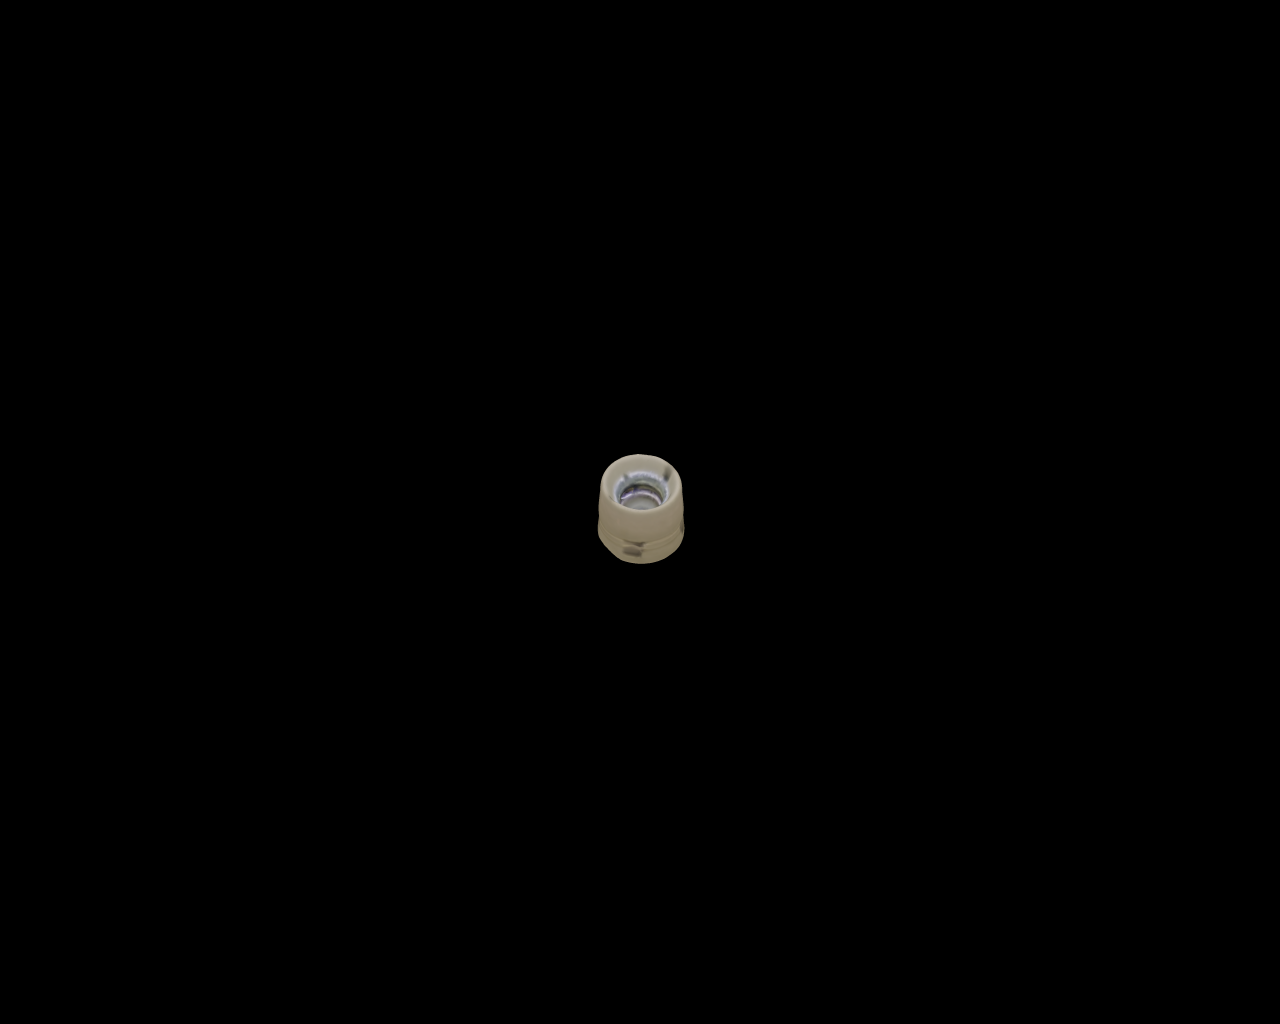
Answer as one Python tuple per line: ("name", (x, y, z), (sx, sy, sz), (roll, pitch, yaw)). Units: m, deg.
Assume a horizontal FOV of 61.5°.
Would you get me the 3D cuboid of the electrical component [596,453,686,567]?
("electrical component", (0.001, -0.003, 0.650), (0.055, 0.055, 0.047), (0, -41, 0))
